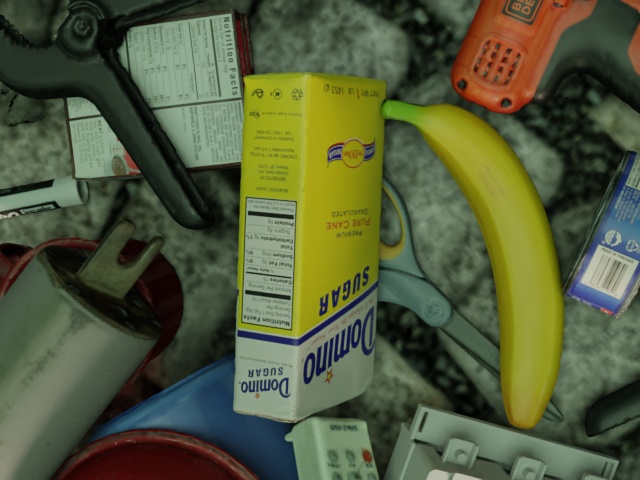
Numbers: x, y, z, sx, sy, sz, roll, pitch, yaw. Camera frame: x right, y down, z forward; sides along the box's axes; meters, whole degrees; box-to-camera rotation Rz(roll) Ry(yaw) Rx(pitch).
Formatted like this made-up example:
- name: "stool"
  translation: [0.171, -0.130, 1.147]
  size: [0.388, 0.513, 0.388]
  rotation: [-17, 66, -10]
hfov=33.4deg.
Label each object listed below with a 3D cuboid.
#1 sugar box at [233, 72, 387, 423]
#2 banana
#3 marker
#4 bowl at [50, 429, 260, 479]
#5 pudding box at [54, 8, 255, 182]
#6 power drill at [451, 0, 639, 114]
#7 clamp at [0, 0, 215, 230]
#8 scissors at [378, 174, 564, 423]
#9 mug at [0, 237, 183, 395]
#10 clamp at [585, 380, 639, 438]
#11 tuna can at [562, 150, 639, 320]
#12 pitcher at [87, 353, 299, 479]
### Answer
- name: "sugar box"
  translation: [-0.003, 0.001, 0.571]
  size: [0.048, 0.093, 0.176]
  rotation: [3, 97, 30]
- name: "banana"
  translation: [0.098, 0.004, 0.595]
  size: [0.069, 0.037, 0.198]
  rotation: [-24, 91, -10]
- name: "marker"
  translation: [-0.203, -0.021, 0.660]
  size: [0.121, 0.020, 0.020]
  rotation: [-9, 94, 11]
- name: "bowl"
  translation: [-0.090, 0.178, 0.524]
  size: [0.162, 0.055, 0.162]
  rotation: [1, 92, 18]
- name: "pudding box"
  translation: [-0.093, -0.083, 0.626]
  size: [0.113, 0.039, 0.090]
  rotation: [-6, 93, 8]
- name: "power drill"
  translation: [0.184, -0.129, 0.566]
  size: [0.188, 0.057, 0.184]
  rotation: [25, 102, 9]
- name: "clamp"
  translation: [-0.123, -0.104, 0.590]
  size: [0.210, 0.036, 0.164]
  rotation: [15, 94, 11]
- name: "scissors"
  translation: [0.047, 0.045, 0.625]
  size: [0.096, 0.016, 0.202]
  rotation: [-33, 88, 13]
- name: "mug"
  translation: [-0.139, 0.036, 0.622]
  size: [0.117, 0.081, 0.093]
  rotation: [27, 99, 6]
- name: "clamp"
  translation: [0.243, 0.079, 0.582]
  size: [0.120, 0.039, 0.171]
  rotation: [40, 102, 7]
- name: "tuna can"
  translation: [0.160, -0.003, 0.565]
  size: [0.034, 0.086, 0.086]
  rotation: [24, 99, 12]
- name: "pitcher"
  translation: [-0.039, 0.196, 0.596]
  size: [0.145, 0.149, 0.243]
  rotation: [-31, 86, 31]
